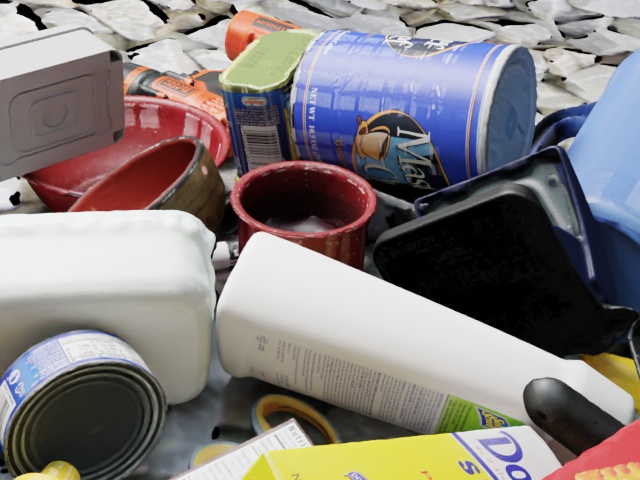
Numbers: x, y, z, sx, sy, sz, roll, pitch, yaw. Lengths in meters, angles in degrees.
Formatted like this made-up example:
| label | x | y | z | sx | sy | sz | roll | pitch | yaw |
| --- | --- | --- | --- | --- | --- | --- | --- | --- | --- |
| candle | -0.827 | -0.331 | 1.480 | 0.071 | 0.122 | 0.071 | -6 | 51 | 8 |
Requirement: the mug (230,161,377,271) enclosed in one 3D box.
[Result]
| label | x | y | z | sx | sy | sz | roll | pitch | yaw |
| --- | --- | --- | --- | --- | --- | --- | --- | --- | --- |
| mug | -0.005 | 0.001 | 0.702 | 0.093 | 0.081 | 0.117 | 24 | 39 | 29 |

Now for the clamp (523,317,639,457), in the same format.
| label | x | y | z | sx | sy | sz | roll | pitch | yaw |
| --- | --- | --- | --- | --- | --- | --- | --- | --- | --- |
| clamp | 0.167 | 0.118 | 0.504 | 0.120 | 0.039 | 0.171 | -12 | 63 | -35 |

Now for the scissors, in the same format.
| label | x | y | z | sx | sy | sz | roll | pitch | yaw |
| --- | --- | --- | --- | --- | --- | --- | --- | --- | --- |
| scissors | 0.002 | 0.148 | 0.539 | 0.096 | 0.016 | 0.202 | -15 | 37 | -23 |

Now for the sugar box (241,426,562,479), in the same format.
| label | x | y | z | sx | sy | sz | roll | pitch | yaw |
| --- | --- | --- | --- | --- | --- | --- | --- | --- | --- |
| sugar box | 0.053 | 0.133 | 0.467 | 0.175 | 0.048 | 0.093 | 1 | 45 | -40 |

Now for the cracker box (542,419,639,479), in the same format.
| label | x | y | z | sx | sy | sz | roll | pitch | yaw |
| --- | --- | --- | --- | --- | --- | --- | --- | --- | --- |
| cracker box | 0.090 | 0.162 | 0.388 | 0.213 | 0.164 | 0.072 | -20 | 38 | -32 |

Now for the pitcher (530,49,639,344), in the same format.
| label | x | y | z | sx | sy | sz | roll | pitch | yaw |
| --- | --- | --- | --- | --- | --- | --- | --- | --- | --- |
| pitcher | 0.217 | -0.037 | 0.748 | 0.145 | 0.149 | 0.242 | 45 | 45 | 1 |

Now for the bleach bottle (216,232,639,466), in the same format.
| label | x | y | z | sx | sy | sz | roll | pitch | yaw |
| --- | --- | --- | --- | --- | --- | --- | --- | --- | --- |
| bleach bottle | 0.068 | 0.078 | 0.594 | 0.251 | 0.102 | 0.068 | 21 | 63 | 10 |

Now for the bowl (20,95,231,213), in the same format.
| label | x | y | z | sx | sy | sz | roll | pitch | yaw |
| --- | --- | --- | --- | --- | --- | --- | --- | --- | --- |
| bowl | -0.147 | -0.050 | 0.793 | 0.162 | 0.055 | 0.162 | 2 | 33 | -2 |

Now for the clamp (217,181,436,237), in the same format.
| label | x | y | z | sx | sy | sz | roll | pitch | yaw |
| --- | --- | --- | --- | --- | --- | --- | --- | --- | --- |
| clamp | -0.013 | -0.064 | 0.838 | 0.164 | 0.036 | 0.210 | -11 | 29 | -6 |

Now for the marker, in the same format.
| label | x | y | z | sx | sy | sz | roll | pitch | yaw |
| --- | --- | --- | --- | --- | --- | --- | --- | --- | --- |
| marker | -0.023 | 0.003 | 0.754 | 0.121 | 0.020 | 0.020 | -9 | 35 | -18 |

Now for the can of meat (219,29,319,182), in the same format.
| label | x | y | z | sx | sy | sz | roll | pitch | yaw |
| --- | --- | --- | --- | --- | --- | --- | --- | --- | --- |
| can of meat | -0.029 | -0.096 | 0.776 | 0.057 | 0.084 | 0.102 | 6 | 36 | 21 |

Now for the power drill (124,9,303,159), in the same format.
| label | x | y | z | sx | sy | sz | roll | pitch | yaw |
| --- | --- | --- | --- | --- | --- | --- | --- | --- | --- |
| power drill | -0.102 | -0.145 | 0.943 | 0.185 | 0.057 | 0.187 | 26 | 42 | 25 |

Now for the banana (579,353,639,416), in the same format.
| label | x | y | z | sx | sy | sz | roll | pitch | yaw |
| --- | --- | --- | --- | --- | --- | --- | --- | --- | --- |
| banana | 0.230 | 0.112 | 0.572 | 0.198 | 0.069 | 0.037 | 29 | 81 | 42 |

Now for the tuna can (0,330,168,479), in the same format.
| label | x | y | z | sx | sy | sz | roll | pitch | yaw |
| --- | --- | --- | --- | --- | --- | --- | --- | --- | --- |
| tuna can | -0.125 | 0.090 | 0.553 | 0.086 | 0.086 | 0.034 | -14 | 35 | -25 |

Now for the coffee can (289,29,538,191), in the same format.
| label | x | y | z | sx | sy | sz | roll | pitch | yaw |
| --- | --- | --- | --- | --- | --- | --- | --- | --- | --- |
| coffee can | 0.064 | -0.086 | 0.723 | 0.140 | 0.103 | 0.102 | 10 | 33 | 26 |

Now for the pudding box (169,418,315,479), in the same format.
| label | x | y | z | sx | sy | sz | roll | pitch | yaw |
| --- | --- | --- | --- | --- | --- | --- | --- | --- | --- |
| pudding box | -0.035 | 0.146 | 0.501 | 0.113 | 0.039 | 0.090 | -21 | 46 | -24 |

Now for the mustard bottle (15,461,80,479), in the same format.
| label | x | y | z | sx | sy | sz | roll | pitch | yaw |
| --- | --- | --- | --- | --- | --- | --- | --- | --- | --- |
| mustard bottle | -0.147 | 0.168 | 0.458 | 0.096 | 0.058 | 0.191 | 7 | 33 | 9 |
